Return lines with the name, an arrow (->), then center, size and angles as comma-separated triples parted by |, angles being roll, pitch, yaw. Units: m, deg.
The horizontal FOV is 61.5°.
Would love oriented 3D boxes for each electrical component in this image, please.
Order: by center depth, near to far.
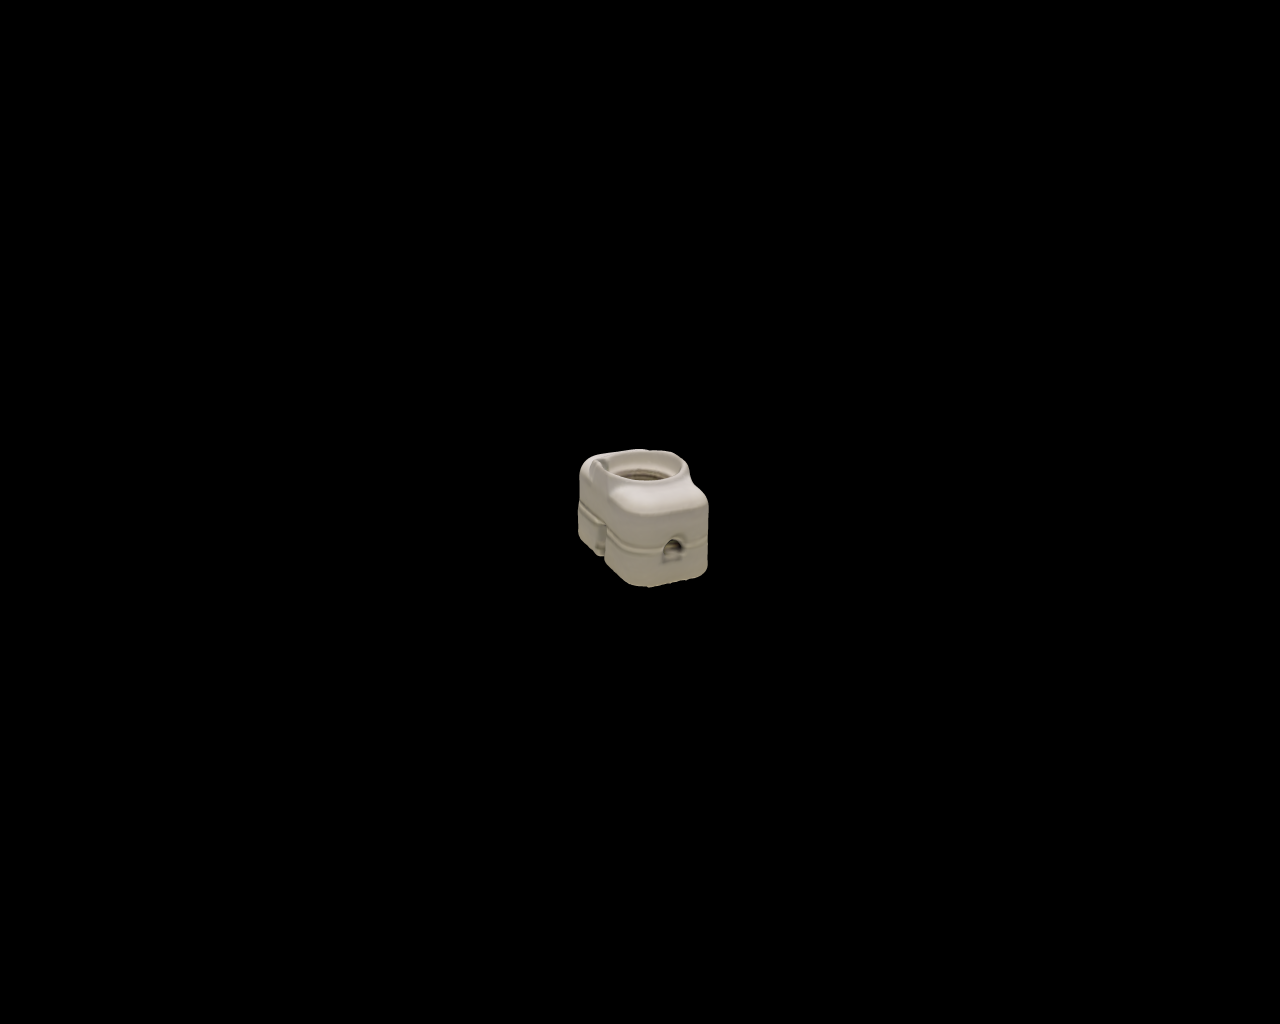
electrical component -> 0.001, -0.003, 0.650 | 0.054, 0.059, 0.095 | -10, 24, -22
